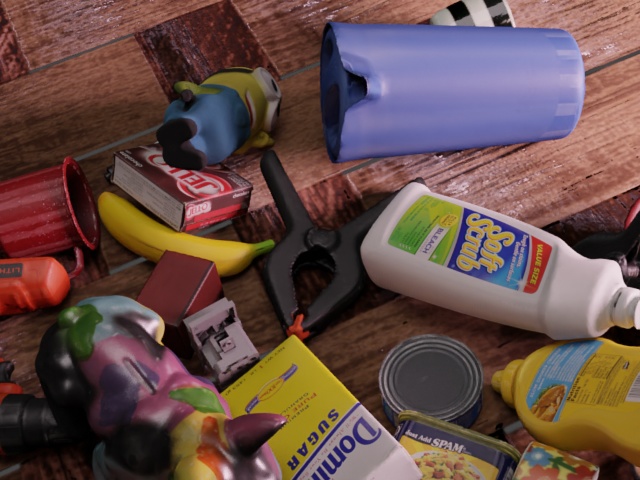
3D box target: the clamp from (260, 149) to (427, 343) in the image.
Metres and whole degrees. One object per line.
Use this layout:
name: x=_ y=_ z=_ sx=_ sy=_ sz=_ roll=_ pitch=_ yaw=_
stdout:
clamp: x=-0.007 y=0.001 z=0.992 sx=0.165 sy=0.036 sz=0.209 roll=16 pitch=55 yaw=13

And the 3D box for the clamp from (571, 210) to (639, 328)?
clamp: x=0.254 y=0.032 z=0.861 sx=0.039 sy=0.172 sz=0.120 roll=8 pitch=56 yaw=-30

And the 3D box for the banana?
banana: x=-0.144 y=-0.001 z=1.025 sx=0.198 sy=0.037 sz=0.069 roll=18 pitch=26 yaw=19

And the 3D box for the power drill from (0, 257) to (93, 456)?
power drill: x=-0.275 y=0.103 z=0.942 sx=0.184 sy=0.057 sz=0.187 roll=-3 pitch=50 yaw=7

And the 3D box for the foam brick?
foam brick: x=-0.128 y=0.058 z=0.959 sx=0.051 sy=0.053 sz=0.078 roll=12 pitch=52 yaw=19

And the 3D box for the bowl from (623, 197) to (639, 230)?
bowl: x=0.340 y=0.016 z=0.912 sx=0.162 sy=0.055 sz=0.162 roll=-5 pitch=50 yaw=6

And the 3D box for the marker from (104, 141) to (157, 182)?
marker: x=-0.171 y=-0.093 z=1.115 sx=0.121 sy=0.020 sz=0.020 roll=-30 pitch=52 yaw=-16

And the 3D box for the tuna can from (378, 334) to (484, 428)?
tuna can: x=0.092 y=0.122 z=0.879 sx=0.086 sy=0.034 sz=0.086 roll=-5 pitch=50 yaw=5

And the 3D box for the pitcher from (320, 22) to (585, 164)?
pitcher: x=0.120 y=-0.147 z=1.035 sx=0.242 sy=0.145 sz=0.149 roll=-3 pitch=48 yaw=-8

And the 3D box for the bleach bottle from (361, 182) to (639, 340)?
bleach bottle: x=0.158 y=0.022 z=0.890 sx=0.251 sy=0.068 sz=0.102 roll=16 pitch=56 yaw=41

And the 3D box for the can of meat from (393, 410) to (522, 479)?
can of meat: x=0.092 y=0.189 z=0.809 sx=0.102 sy=0.057 sz=0.083 roll=16 pitch=56 yaw=22

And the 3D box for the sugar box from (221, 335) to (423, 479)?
sugar box: x=-0.008 y=0.152 z=0.824 sx=0.093 sy=0.048 sz=0.176 roll=-40 pitch=34 yaw=-8

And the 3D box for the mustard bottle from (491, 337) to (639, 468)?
mustard bottle: x=0.206 y=0.118 z=0.810 sx=0.192 sy=0.058 sz=0.096 roll=1 pitch=48 yaw=52

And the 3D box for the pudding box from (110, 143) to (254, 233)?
pudding box: x=-0.135 y=-0.055 z=1.042 sx=0.114 sy=0.039 sz=0.089 roll=32 pitch=32 yaw=32

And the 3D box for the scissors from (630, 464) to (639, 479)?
scissors: x=0.322 y=0.156 z=0.821 sx=0.201 sy=0.016 sz=0.096 roll=-37 pitch=59 yaw=-20

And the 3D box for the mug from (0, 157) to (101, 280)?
mug: x=-0.264 y=-0.014 z=1.028 sx=0.081 sy=0.093 sz=0.117 roll=-15 pitch=84 yaw=3
